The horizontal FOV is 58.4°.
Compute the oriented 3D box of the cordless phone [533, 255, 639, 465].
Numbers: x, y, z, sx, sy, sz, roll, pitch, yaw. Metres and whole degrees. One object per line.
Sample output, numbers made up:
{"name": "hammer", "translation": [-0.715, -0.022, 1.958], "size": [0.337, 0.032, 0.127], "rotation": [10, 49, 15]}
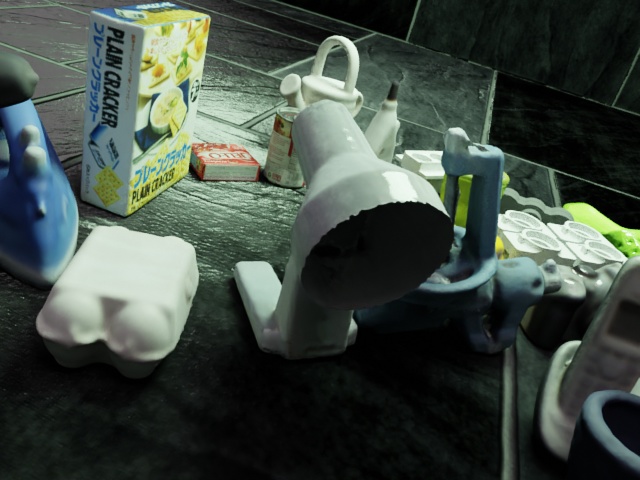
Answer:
{"name": "cordless phone", "translation": [0.271, 0.112, 0.466], "size": [0.147, 0.185, 0.094], "rotation": [19, 28, 6]}

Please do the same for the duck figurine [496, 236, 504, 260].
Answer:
{"name": "duck figurine", "translation": [0.188, 0.028, 0.681], "size": [0.077, 0.086, 0.104], "rotation": [17, 28, 2]}

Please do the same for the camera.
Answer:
{"name": "camera", "translation": [0.309, 0.089, 0.618], "size": [0.143, 0.101, 0.137], "rotation": [14, 28, -4]}

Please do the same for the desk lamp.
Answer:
{"name": "desk lamp", "translation": [0.005, 0.002, 0.495], "size": [0.118, 0.213, 0.202], "rotation": [1, 31, -25]}

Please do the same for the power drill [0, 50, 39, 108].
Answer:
{"name": "power drill", "translation": [-0.335, -0.056, 0.427], "size": [0.230, 0.208, 0.075], "rotation": [7, 29, -16]}

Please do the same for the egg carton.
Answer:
{"name": "egg carton", "translation": [-0.161, 0.047, 0.480], "size": [0.107, 0.069, 0.150], "rotation": [11, 28, -9]}

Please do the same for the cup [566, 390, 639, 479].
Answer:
{"name": "cup", "translation": [0.233, 0.179, 0.420], "size": [0.117, 0.095, 0.092], "rotation": [23, 29, 13]}

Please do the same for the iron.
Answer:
{"name": "iron", "translation": [-0.296, -0.080, 0.563], "size": [0.119, 0.141, 0.257], "rotation": [-8, 36, -38]}

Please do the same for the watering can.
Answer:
{"name": "watering can", "translation": [0.010, -0.242, 0.964], "size": [0.100, 0.194, 0.173], "rotation": [26, 29, 18]}

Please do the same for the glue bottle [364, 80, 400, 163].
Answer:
{"name": "glue bottle", "translation": [0.092, -0.158, 0.877], "size": [0.037, 0.173, 0.078], "rotation": [31, 31, 26]}

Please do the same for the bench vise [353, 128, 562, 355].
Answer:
{"name": "bench vise", "translation": [0.146, 0.000, 0.565], "size": [0.208, 0.220, 0.121], "rotation": [-1, 32, -30]}
